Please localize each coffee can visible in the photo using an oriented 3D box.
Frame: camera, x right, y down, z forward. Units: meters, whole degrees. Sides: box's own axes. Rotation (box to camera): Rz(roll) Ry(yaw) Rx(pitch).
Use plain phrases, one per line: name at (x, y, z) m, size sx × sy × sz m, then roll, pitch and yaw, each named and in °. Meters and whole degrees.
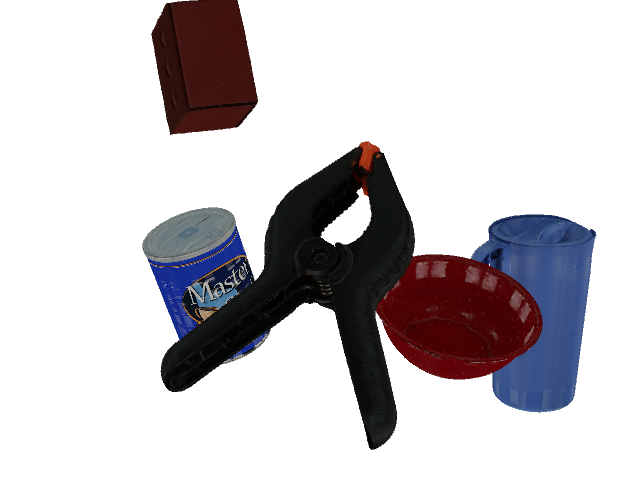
coffee can at (-0.122, 0.049, 1.160) m, size 0.103 × 0.140 × 0.103 m, roll -13°, pitch 27°, yaw 7°

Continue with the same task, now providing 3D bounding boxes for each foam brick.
foam brick at (-0.080, -0.119, 0.728) m, size 0.051 × 0.078 × 0.053 m, roll -8°, pitch -10°, yaw -21°

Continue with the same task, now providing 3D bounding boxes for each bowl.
bowl at (0.124, 0.081, 1.009) m, size 0.162 × 0.055 × 0.162 m, roll 6°, pitch 34°, yaw -4°

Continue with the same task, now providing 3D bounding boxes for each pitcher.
pitcher at (0.272, 0.096, 1.382) m, size 0.149 × 0.243 × 0.144 m, roll 5°, pitch 19°, yaw 16°

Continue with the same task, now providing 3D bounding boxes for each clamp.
clamp at (0.009, 0.025, 0.546) m, size 0.120 × 0.171 × 0.039 m, roll 24°, pitch -26°, yaw 16°
